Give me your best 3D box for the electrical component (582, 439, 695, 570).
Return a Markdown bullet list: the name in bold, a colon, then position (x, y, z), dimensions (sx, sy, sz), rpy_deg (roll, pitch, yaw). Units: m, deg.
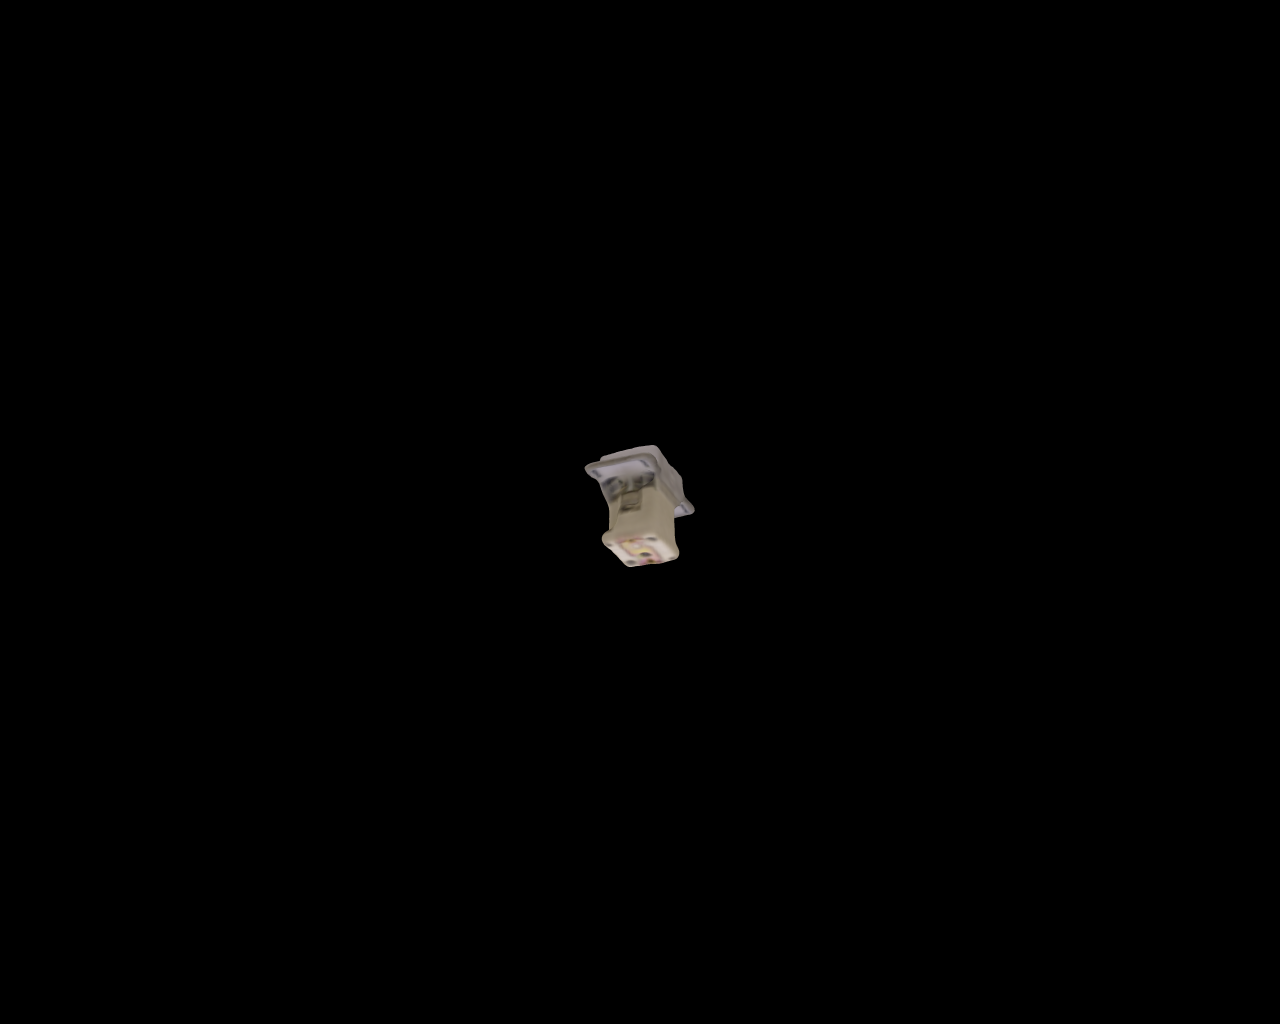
- **electrical component**: position (0.001, -0.003, 0.650), dimensions (0.042, 0.064, 0.081), rpy_deg (-11, -29, 21)
